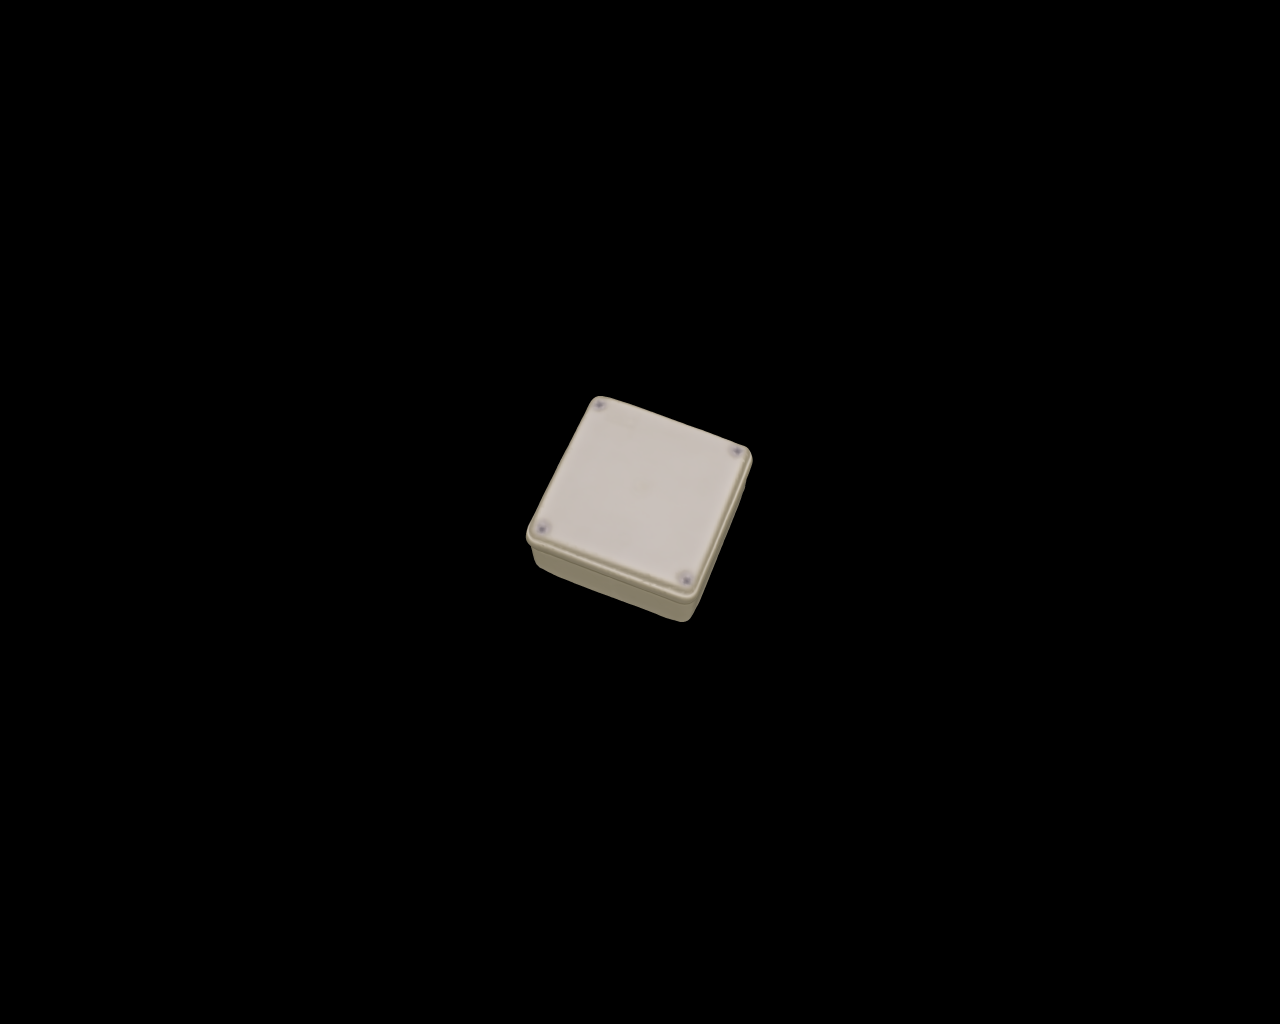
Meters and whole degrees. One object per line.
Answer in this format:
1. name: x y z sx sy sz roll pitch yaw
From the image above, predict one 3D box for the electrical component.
1. electrical component: 0.001 -0.003 0.650 0.109 0.109 0.056 20 -24 9
